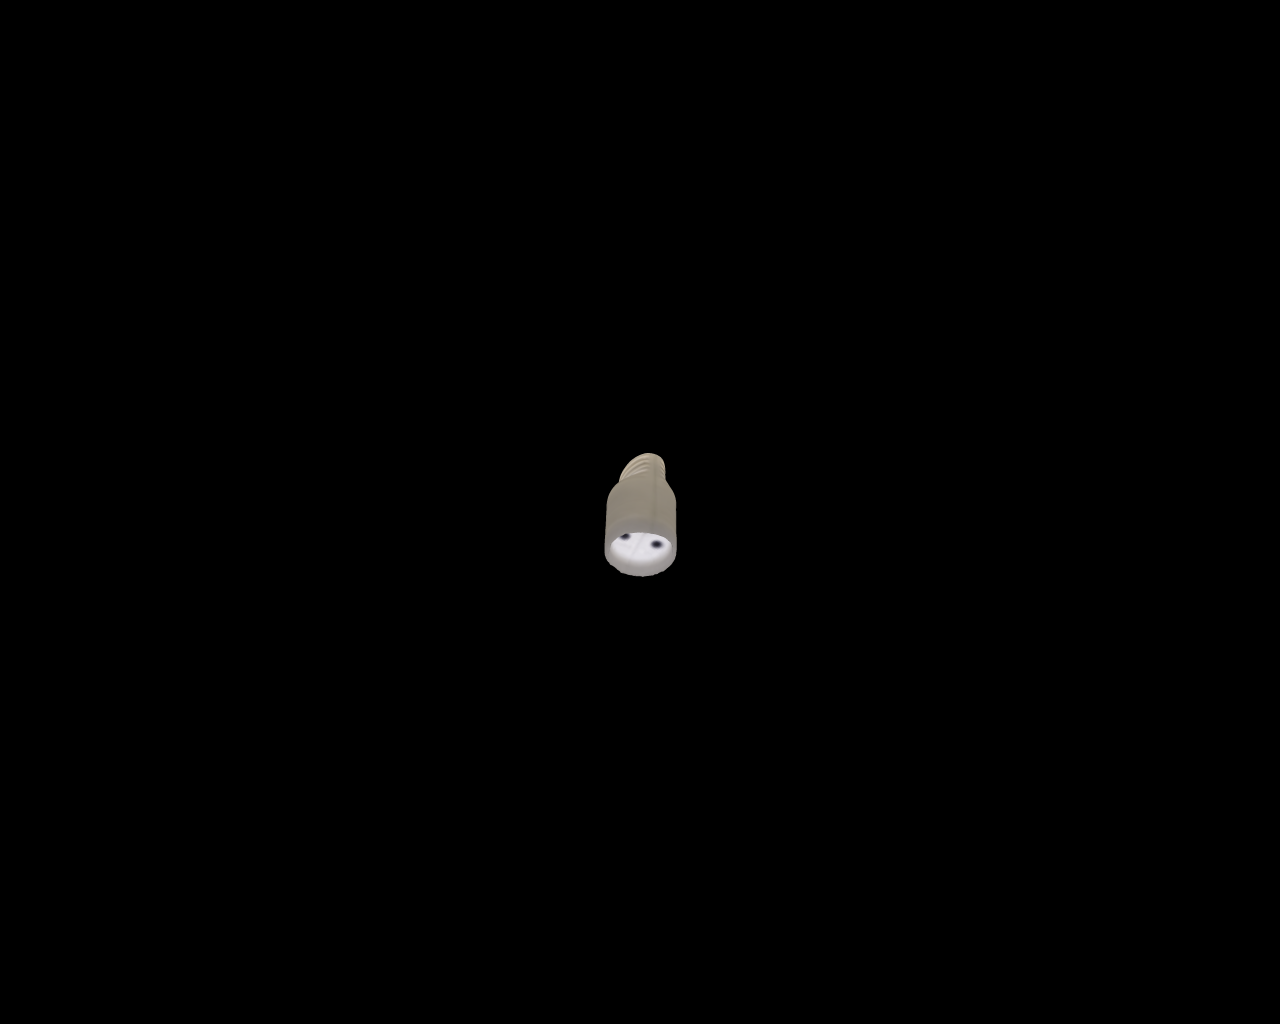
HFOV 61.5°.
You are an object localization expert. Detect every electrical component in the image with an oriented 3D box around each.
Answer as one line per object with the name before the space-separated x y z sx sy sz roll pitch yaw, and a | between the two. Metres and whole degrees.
electrical component | 0.001 -0.003 0.650 0.043 0.043 0.081 0 45 0
